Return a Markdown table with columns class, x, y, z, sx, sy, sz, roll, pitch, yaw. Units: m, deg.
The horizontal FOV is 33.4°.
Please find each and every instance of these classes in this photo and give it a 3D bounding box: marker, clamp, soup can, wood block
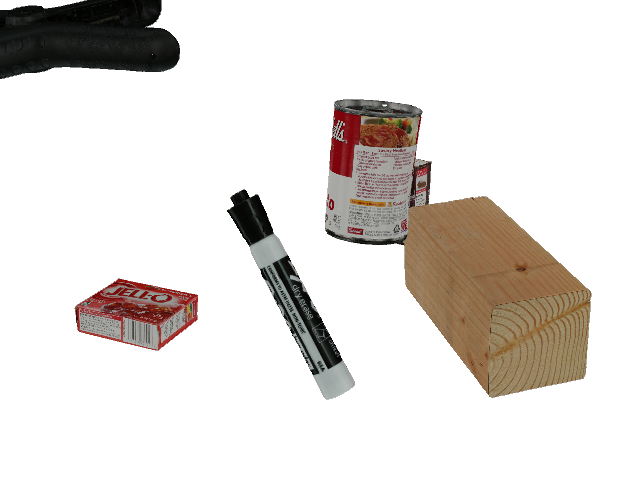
| class | x | y | z | sx | sy | sz | roll | pitch | yaw |
| --- | --- | --- | --- | --- | --- | --- | --- | --- | --- |
| marker | -0.017 | 0.028 | 0.574 | 0.020 | 0.121 | 0.020 | -27 | 1 | 1 |
| clamp | -0.169 | -0.126 | 0.651 | 0.171 | 0.039 | 0.120 | -2 | 22 | -4 |
| soup can | 0.040 | -0.054 | 0.829 | 0.068 | 0.102 | 0.068 | 4 | 15 | -1 |
| wood block | 0.153 | 0.043 | 0.968 | 0.090 | 0.090 | 0.206 | -9 | 26 | -13 |

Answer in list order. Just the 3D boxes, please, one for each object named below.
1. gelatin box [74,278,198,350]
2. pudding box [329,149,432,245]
| class | x | y | z | sx | sy | sz | roll | pitch | yaw |
| --- | --- | --- | --- | --- | --- | --- | --- | --- | --- |
| gelatin box | -0.169 | 0.066 | 0.983 | 0.089 | 0.030 | 0.073 | 11 | 22 | 21 |
| pudding box | 0.063 | -0.050 | 1.155 | 0.114 | 0.090 | 0.039 | 13 | 23 | 31 |
